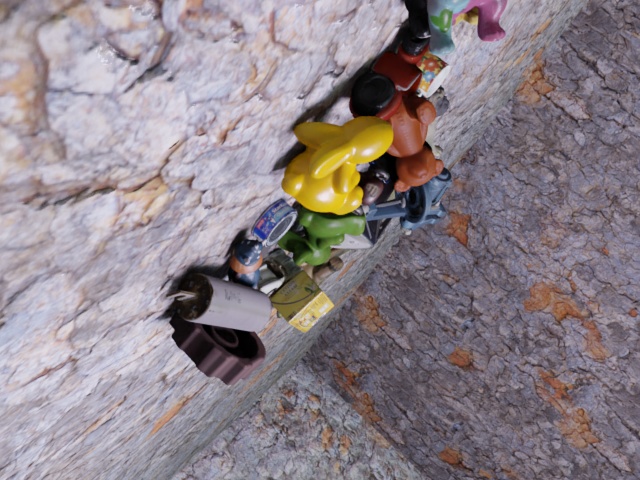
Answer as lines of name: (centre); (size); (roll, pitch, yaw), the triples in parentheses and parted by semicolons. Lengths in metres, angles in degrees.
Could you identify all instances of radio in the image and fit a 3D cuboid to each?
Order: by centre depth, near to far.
radio: (0.154, -0.092, 1.425); (0.131, 0.073, 0.229); (-56, 164, -22)

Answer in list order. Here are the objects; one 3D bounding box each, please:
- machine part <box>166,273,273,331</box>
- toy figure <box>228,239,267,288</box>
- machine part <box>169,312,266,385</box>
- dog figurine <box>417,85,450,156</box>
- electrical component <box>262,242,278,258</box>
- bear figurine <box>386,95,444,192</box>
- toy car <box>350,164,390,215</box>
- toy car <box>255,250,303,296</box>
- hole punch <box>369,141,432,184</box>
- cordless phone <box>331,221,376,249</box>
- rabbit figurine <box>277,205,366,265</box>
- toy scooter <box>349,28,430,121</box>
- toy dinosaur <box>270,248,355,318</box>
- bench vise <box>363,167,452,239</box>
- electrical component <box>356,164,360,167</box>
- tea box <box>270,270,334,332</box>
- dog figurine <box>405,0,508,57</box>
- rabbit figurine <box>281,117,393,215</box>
machine part: (-0.155, 0.105, 0.887); (0.079, 0.079, 0.243); (-50, 149, 7)
toy figure: (-0.131, 0.044, 0.941); (0.154, 0.058, 0.064); (109, -11, -54)
machine part: (-0.176, 0.170, 0.926); (0.056, 0.179, 0.179); (-47, 169, 10)
dog figurine: (0.197, -0.243, 1.181); (0.172, 0.121, 0.190); (-48, 155, -18)
electrical component: (-0.116, 0.022, 1.019); (0.063, 0.021, 0.094); (-53, 168, 24)
bear figurine: (0.165, -0.166, 0.986); (0.120, 0.195, 0.132); (-22, -150, 7)
toy car: (0.046, -0.102, 0.961); (0.089, 0.053, 0.202); (-55, -151, -2)
toy car: (-0.098, 0.068, 1.105); (0.056, 0.073, 0.202); (-53, 168, 25)
hole punch: (0.152, -0.186, 1.116); (0.142, 0.115, 0.092); (-41, -172, 0)
cordless phone: (0.022, -0.006, 1.211); (0.147, 0.088, 0.184); (1, -168, 42)
rabbit figurine: (-0.002, -0.003, 1.085); (0.159, 0.121, 0.170); (-25, 148, -35)
toy scooter: (0.113, -0.247, 0.864); (0.184, 0.075, 0.135); (-52, 171, -8)
toy dinosaur: (-0.036, 0.085, 1.356); (0.471, 0.105, 0.198); (-27, 165, -38)
bench vise: (0.183, -0.078, 1.211); (0.241, 0.129, 0.223); (-12, 163, -24)
electrical component: (0.085, -0.186, 1.025); (0.102, 0.045, 0.078); (-40, 167, -36)
tea box: (-0.036, 0.135, 1.153); (0.098, 0.068, 0.169); (-42, 160, -6)
dog figurine: (0.174, -0.353, 0.650); (0.108, 0.192, 0.219); (-11, 133, -6)
rabbit figurine: (0.026, -0.130, 0.809); (0.173, 0.122, 0.162); (-32, 155, 31)
